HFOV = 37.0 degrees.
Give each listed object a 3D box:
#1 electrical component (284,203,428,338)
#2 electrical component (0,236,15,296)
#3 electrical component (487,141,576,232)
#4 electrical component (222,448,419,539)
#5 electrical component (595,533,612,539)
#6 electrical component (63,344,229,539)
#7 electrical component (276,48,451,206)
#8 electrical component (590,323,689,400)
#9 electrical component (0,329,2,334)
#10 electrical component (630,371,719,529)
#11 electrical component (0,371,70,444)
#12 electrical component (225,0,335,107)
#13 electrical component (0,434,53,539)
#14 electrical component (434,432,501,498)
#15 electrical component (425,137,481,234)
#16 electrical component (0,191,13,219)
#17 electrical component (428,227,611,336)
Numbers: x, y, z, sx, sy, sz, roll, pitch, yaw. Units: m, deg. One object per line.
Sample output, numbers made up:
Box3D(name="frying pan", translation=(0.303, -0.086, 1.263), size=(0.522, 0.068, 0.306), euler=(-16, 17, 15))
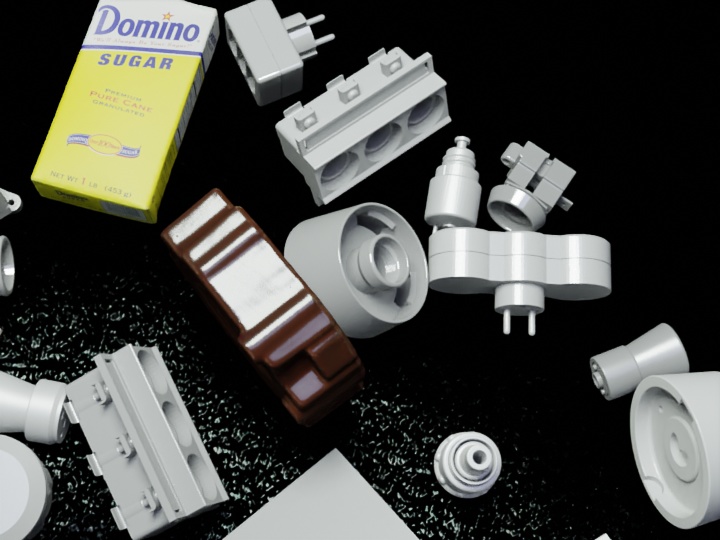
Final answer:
Box3D(name="electrical component", translation=(0.000, 0.000, 0.785), size=(0.099, 0.064, 0.099), euler=(18, 62, -39))
Box3D(name="electrical component", translation=(-0.286, -0.001, 0.787), size=(0.055, 0.045, 0.045), euler=(-4, 75, -5))
Box3D(name="electrical component", translation=(0.130, -0.060, 0.833), size=(0.066, 0.048, 0.055), euler=(34, 68, 6))
Box3D(name="electrical component", translation=(0.004, 0.222, 0.700), size=(0.105, 0.060, 0.186), euler=(-37, 51, -13))
Box3D(name="electrical component", translation=(0.140, 0.244, 0.738), size=(0.121, 0.079, 0.063), euler=(-27, 100, -11))
Box3D(name="electrical component", translation=(-0.151, 0.120, 0.749), size=(0.063, 0.079, 0.121), euler=(-30, 78, 9))
Box3D(name="electrical component", translation=(0.002, -0.114, 0.828), size=(0.121, 0.078, 0.063), euler=(-34, 58, -12))
Box3D(name="electrical component", translation=(0.206, 0.071, 0.804), size=(0.065, 0.044, 0.044), euler=(-20, 77, -4))
Box3D(name="electrical component", translation=(-0.318, 0.079, 0.753), size=(0.079, 0.063, 0.121), euler=(22, 74, 2))
Box3D(name="electrical component", translation=(0.244, 0.123, 0.760), size=(0.060, 0.108, 0.108), euler=(-8, 75, -13))
Box3D(name="electrical component", translation=(-0.236, 0.098, 0.763), size=(0.055, 0.045, 0.045), euler=(11, 74, -1))
Box3D(name="electrical component", translation=(-0.059, -0.179, 0.852), size=(0.077, 0.047, 0.065), euler=(-24, 77, -10))
Box3D(name="electrical component", translation=(-0.253, 0.156, 0.742), size=(0.080, 0.051, 0.080), euler=(1, 74, -4))
Box3D(name="electrical component", translation=(0.080, 0.136, 0.765), size=(0.048, 0.062, 0.048), euler=(1, 74, -4))
Box3D(name="electrical component", translation=(0.074, -0.065, 0.833), size=(0.040, 0.040, 0.078), euler=(10, 74, -1))
Box3D(name="electrical component", translation=(-0.332, -0.082, 0.774), size=(0.089, 0.061, 0.150), euler=(-35, 61, -12))
Box3D(name="electrical component", translation=(0.120, 0.013, 0.808), size=(0.138, 0.052, 0.073), euler=(3, 74, -3))
